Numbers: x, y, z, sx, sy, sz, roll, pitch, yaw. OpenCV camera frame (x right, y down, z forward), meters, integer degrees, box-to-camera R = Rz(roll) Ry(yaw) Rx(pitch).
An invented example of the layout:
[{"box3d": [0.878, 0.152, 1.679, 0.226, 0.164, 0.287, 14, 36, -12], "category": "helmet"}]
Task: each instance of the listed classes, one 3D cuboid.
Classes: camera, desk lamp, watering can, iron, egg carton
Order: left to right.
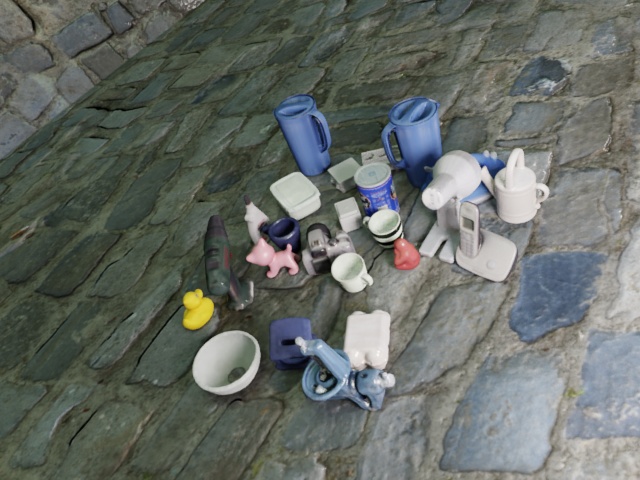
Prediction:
[{"box3d": [0.014, 0.006, 1.548, 0.143, 0.101, 0.136, -17, 42, 5], "category": "camera"}, {"box3d": [0.107, 0.227, 1.307, 0.107, 0.070, 0.150, -7, 44, 16], "category": "egg carton"}, {"box3d": [0.321, -0.089, 1.436, 0.117, 0.214, 0.203, 14, 53, 33], "category": "desk lamp"}, {"box3d": [0.401, -0.180, 1.549, 0.258, 0.142, 0.118, -19, 42, 3], "category": "iron"}, {"box3d": [0.482, -0.143, 1.440, 0.172, 0.194, 0.101, -2, 46, 20], "category": "watering can"}]

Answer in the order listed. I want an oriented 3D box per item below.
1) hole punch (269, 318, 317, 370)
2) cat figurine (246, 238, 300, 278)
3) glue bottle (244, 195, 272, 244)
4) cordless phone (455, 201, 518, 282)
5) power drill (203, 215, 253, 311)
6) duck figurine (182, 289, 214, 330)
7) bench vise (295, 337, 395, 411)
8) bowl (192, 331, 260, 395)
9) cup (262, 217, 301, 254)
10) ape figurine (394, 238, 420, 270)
[{"box3d": [-0.064, 0.244, 1.345, 0.108, 0.091, 0.101, -8, 44, 15], "category": "hole punch"}, {"box3d": [-0.130, 0.042, 1.557, 0.127, 0.118, 0.067, -12, 43, 11], "category": "cat figurine"}, {"box3d": [-0.185, -0.062, 1.644, 0.037, 0.173, 0.078, 12, 52, 31], "category": "glue bottle"}, {"box3d": [0.385, -0.001, 1.340, 0.147, 0.185, 0.094, 24, 59, 38], "category": "cordless phone"}, {"box3d": [-0.246, 0.075, 1.503, 0.075, 0.209, 0.229, -16, 43, 7], "category": "power drill"}, {"box3d": [-0.337, 0.179, 1.525, 0.077, 0.086, 0.105, 7, 50, 28], "category": "duck figurine"}, {"box3d": [0.043, 0.261, 1.187, 0.207, 0.220, 0.121, -14, 43, 9], "category": "bench vise"}, {"box3d": [-0.211, 0.302, 1.357, 0.167, 0.075, 0.167, -11, 43, 11], "category": "bowl"}, {"box3d": [-0.102, -0.003, 1.609, 0.117, 0.095, 0.092, 4, 48, 25], "category": "cup"}, {"box3d": [0.211, 0.030, 1.450, 0.075, 0.092, 0.078, 23, 58, 38], "category": "ape figurine"}]
